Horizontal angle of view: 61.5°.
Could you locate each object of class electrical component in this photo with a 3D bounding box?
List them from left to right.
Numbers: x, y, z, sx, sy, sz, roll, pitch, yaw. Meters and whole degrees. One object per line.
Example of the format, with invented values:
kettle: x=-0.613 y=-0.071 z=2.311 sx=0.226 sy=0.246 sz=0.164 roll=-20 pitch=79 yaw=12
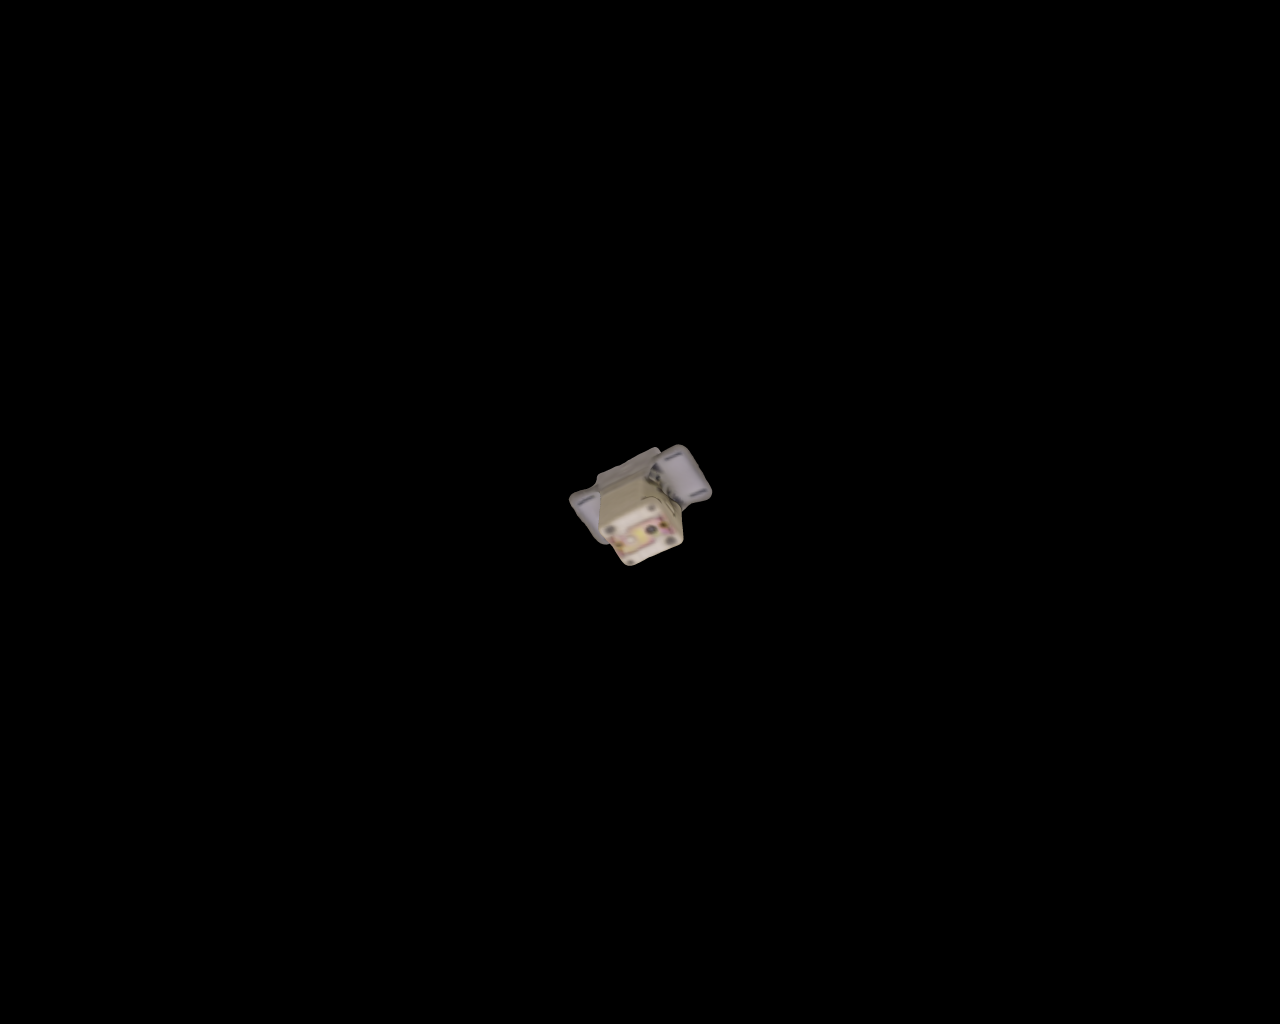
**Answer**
electrical component: x=0.001 y=-0.003 z=0.650 sx=0.081 sy=0.042 sz=0.064 roll=-26 pitch=30 yaw=17
